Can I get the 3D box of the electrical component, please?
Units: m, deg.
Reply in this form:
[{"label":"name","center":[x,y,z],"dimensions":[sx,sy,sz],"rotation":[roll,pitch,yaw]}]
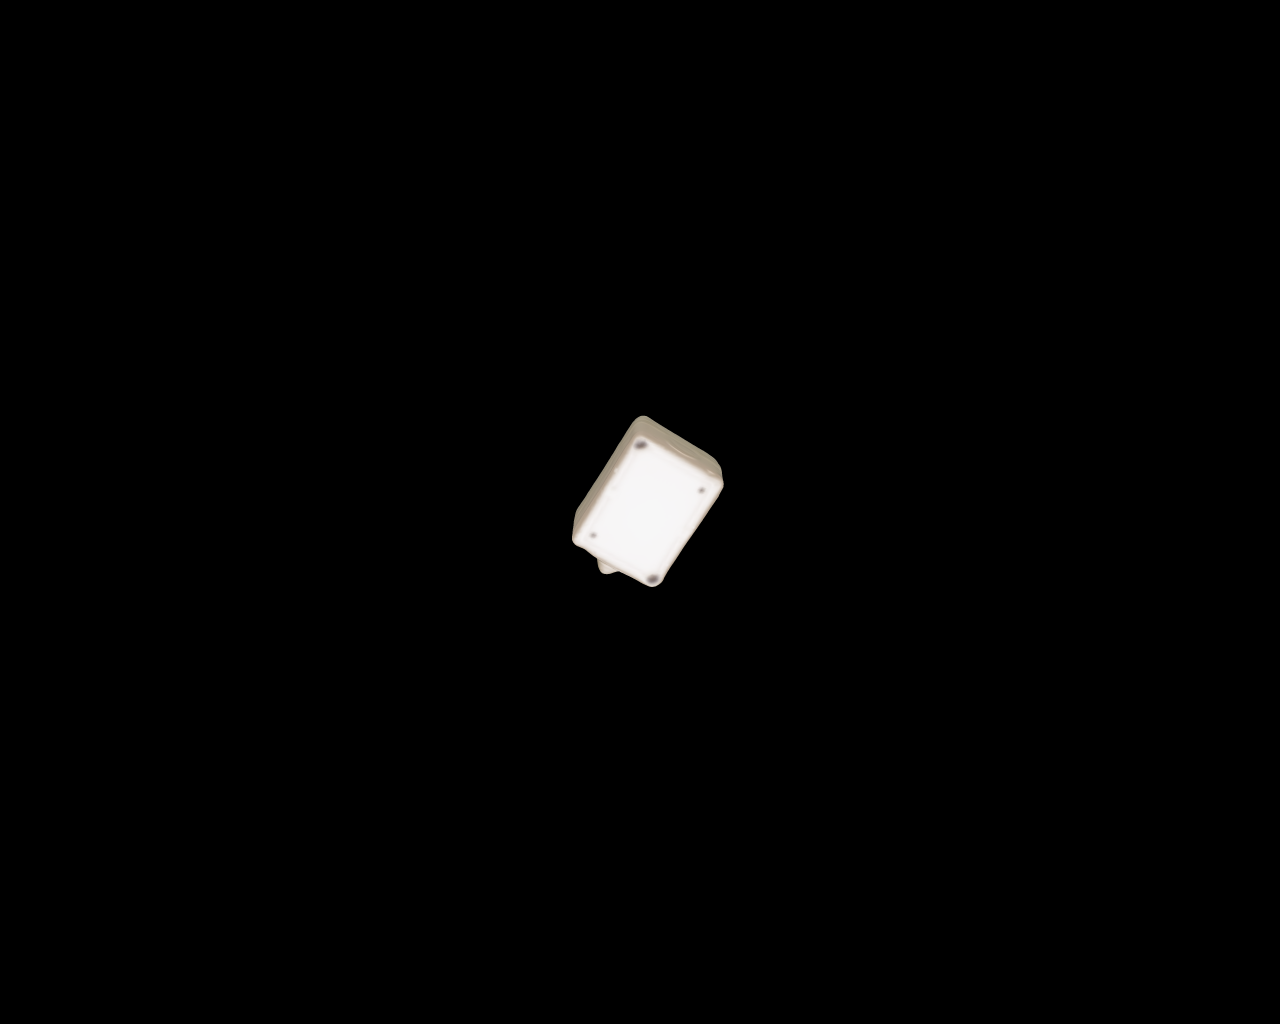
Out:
[{"label":"electrical component","center":[0.001,-0.003,0.650],"dimensions":[0.062,0.096,0.061],"rotation":[30,16,-9]}]
